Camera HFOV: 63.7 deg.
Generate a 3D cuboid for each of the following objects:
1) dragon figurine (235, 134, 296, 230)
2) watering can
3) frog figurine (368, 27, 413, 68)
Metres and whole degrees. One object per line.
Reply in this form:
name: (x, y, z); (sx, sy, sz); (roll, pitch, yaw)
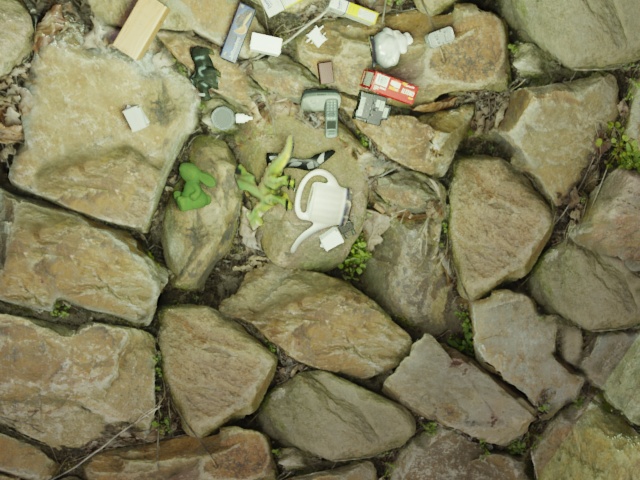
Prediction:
dragon figurine: (-0.212, -0.219, 1.924); (0.243, 0.124, 0.402); (12, 117, 13)
watering can: (0.006, -0.101, 2.010); (0.224, 0.105, 0.344); (10, 101, -8)
frog figurine: (0.262, -0.702, 1.872); (0.159, 0.123, 0.137); (-10, 89, 7)
